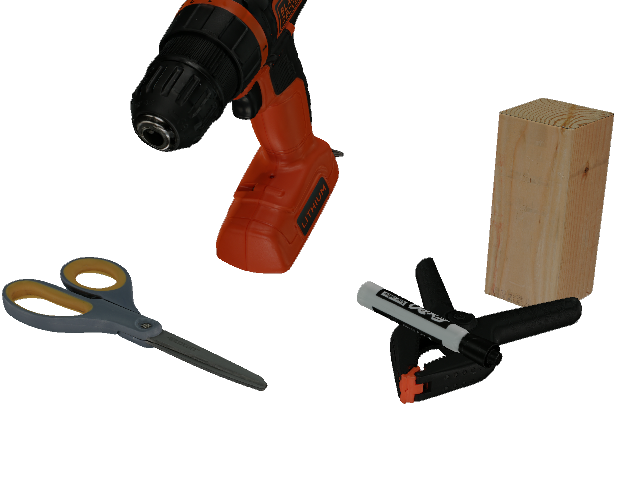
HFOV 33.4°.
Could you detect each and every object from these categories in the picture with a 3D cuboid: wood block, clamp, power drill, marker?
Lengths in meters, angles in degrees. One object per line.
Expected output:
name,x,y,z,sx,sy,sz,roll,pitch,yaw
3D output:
wood block,0.243,-0.037,1.143,0.090,0.206,0.090,20,29,38
clamp,0.116,0.078,0.951,0.165,0.036,0.209,19,33,33
power drill,-0.040,-0.068,0.614,0.057,0.184,0.188,14,-39,18
marker,0.076,0.059,0.750,0.121,0.020,0.020,26,16,37

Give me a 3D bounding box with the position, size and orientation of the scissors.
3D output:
scissors,-0.115,0.050,0.717,0.202,0.016,0.096,12,29,14
